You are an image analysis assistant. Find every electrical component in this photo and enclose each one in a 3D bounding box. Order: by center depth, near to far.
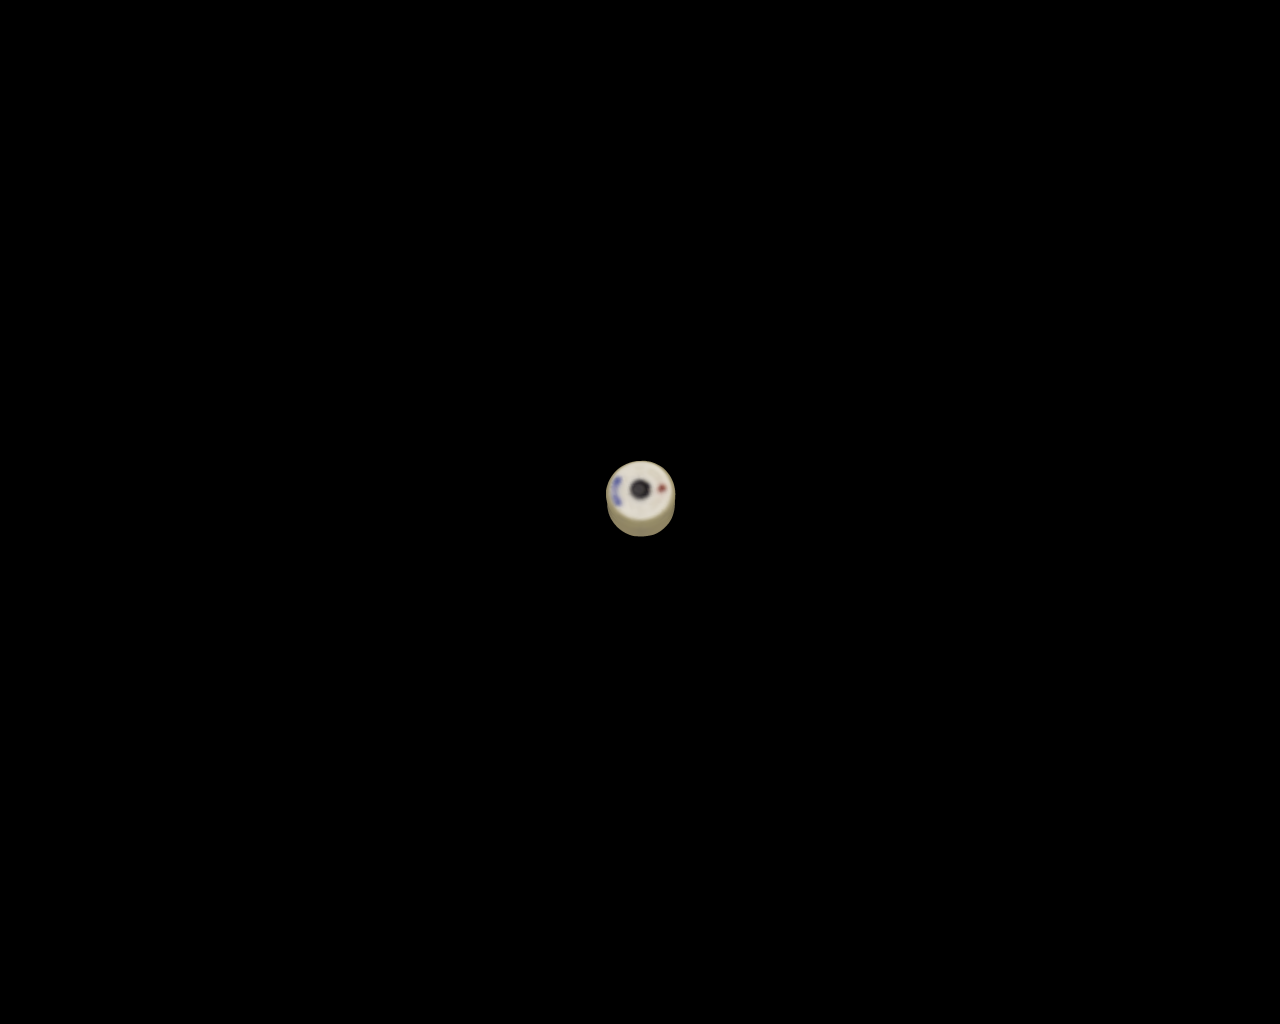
[{"bbox_3d":[0.001,-0.003,0.650,0.040,0.040,0.078,0,-18,0],"label":"electrical component"}]
